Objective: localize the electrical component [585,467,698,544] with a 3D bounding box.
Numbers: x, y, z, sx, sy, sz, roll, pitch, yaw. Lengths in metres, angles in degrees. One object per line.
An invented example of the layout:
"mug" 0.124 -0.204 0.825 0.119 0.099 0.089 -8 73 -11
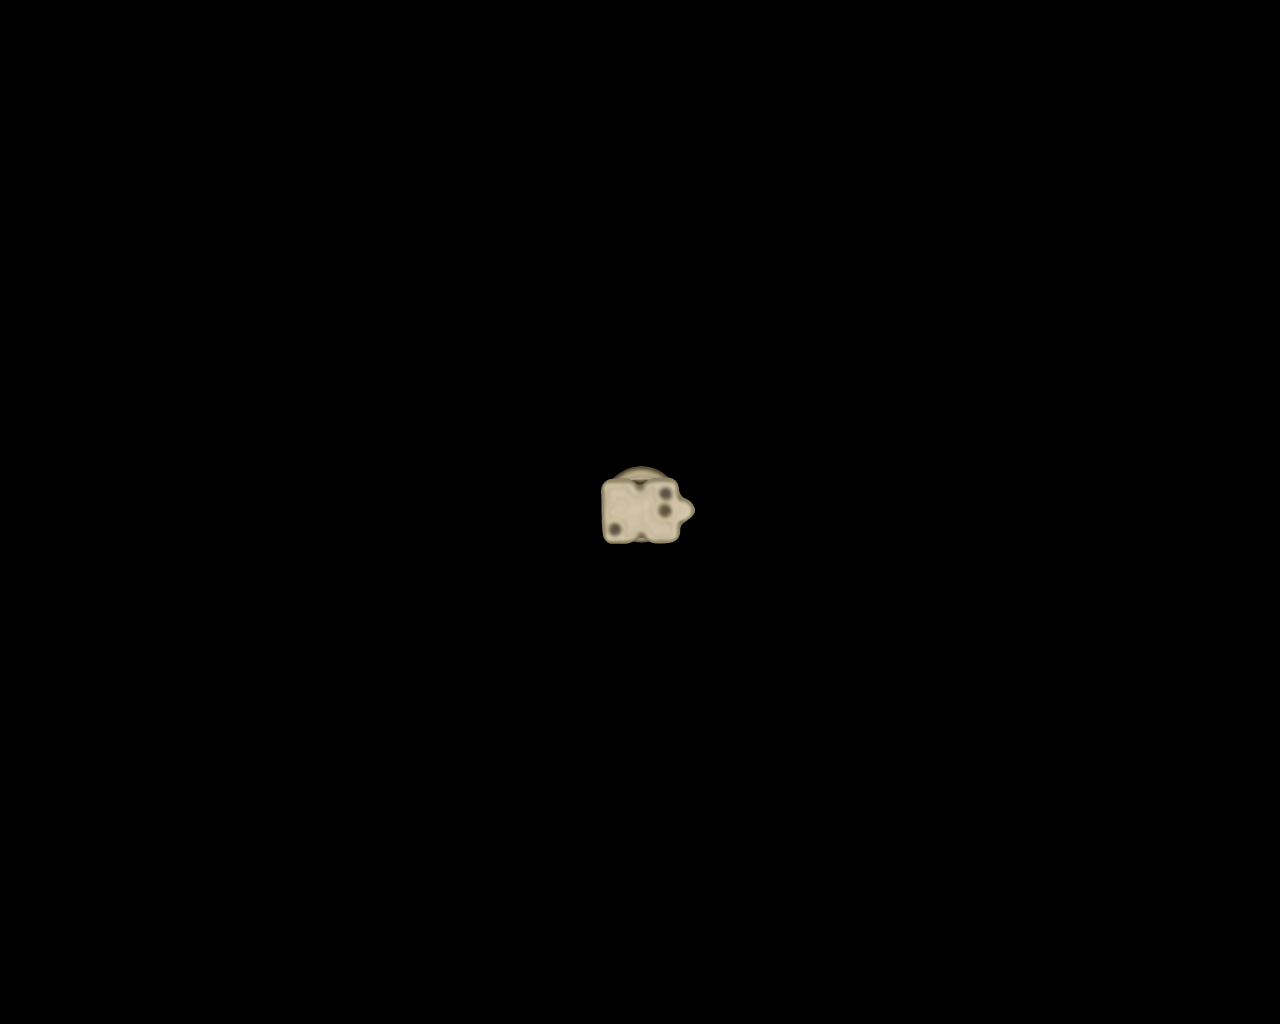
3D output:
"electrical component" 0.001 -0.003 0.650 0.066 0.048 0.055 0 5 0
